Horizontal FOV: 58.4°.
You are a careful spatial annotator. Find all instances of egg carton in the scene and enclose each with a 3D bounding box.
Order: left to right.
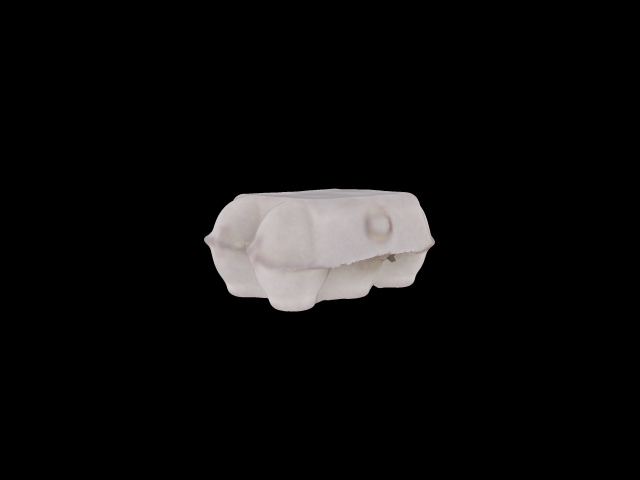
[{"bbox_3d":[0.004,0.001,0.400,0.151,0.069,0.107,-8,11,-43],"label":"egg carton"}]
